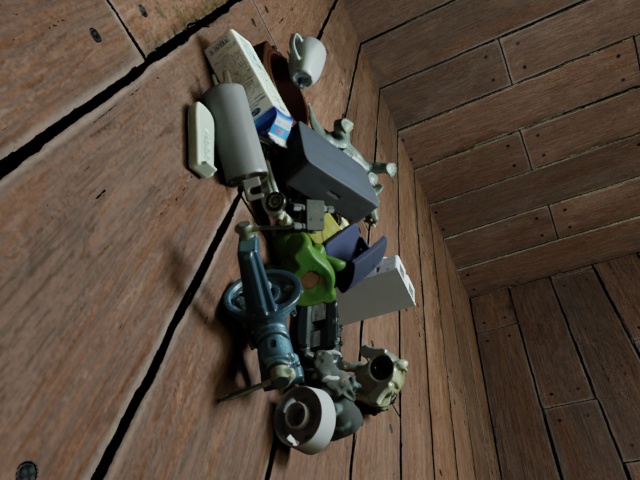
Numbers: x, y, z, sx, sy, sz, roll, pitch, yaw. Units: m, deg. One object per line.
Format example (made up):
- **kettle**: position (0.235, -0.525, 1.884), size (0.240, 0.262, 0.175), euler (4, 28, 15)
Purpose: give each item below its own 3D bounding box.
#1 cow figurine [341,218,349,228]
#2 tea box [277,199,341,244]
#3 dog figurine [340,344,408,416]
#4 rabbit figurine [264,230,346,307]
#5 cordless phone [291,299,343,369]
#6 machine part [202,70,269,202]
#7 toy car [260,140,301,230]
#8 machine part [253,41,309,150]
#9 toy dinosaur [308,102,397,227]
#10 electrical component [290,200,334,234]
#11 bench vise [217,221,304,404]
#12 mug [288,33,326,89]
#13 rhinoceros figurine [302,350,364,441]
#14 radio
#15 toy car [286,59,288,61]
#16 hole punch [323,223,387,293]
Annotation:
- **cow figurine**: position (0.028, -0.007, 1.259), size (0.167, 0.098, 0.068), euler (65, 6, 33)
- **tea box**: position (-0.002, -0.003, 1.120), size (0.068, 0.098, 0.169), euler (-55, 138, -15)
- **dog figurine**: position (0.138, 0.304, 1.140), size (0.190, 0.172, 0.121), euler (36, 50, -48)
- **rabbit figurine**: position (-0.028, 0.036, 0.984), size (0.159, 0.121, 0.170), euler (27, 17, -26)
- **cordless phone**: position (0.011, 0.214, 1.036), size (0.147, 0.089, 0.184), euler (-88, 163, -47)
- **machine part**: position (-0.150, -0.183, 0.947), size (0.079, 0.079, 0.243), euler (1, 72, -70)
- **toy car**: position (-0.092, -0.109, 1.044), size (0.073, 0.056, 0.202), euler (33, 34, -61)
- **machine part**: position (-0.102, -0.316, 1.188), size (0.201, 0.087, 0.201), euler (51, 28, -41)
- **toy dinosaur**: position (0.066, -0.220, 1.493), size (0.404, 0.192, 0.131), euler (47, 62, -22)
- **electrical component**: position (-0.013, -0.043, 1.012), size (0.094, 0.021, 0.063), euler (0, 86, -34)
- **bench vise**: position (-0.084, 0.092, 0.770), size (0.224, 0.129, 0.240), euler (-90, 172, -60)
- **mug**: position (-0.035, -0.397, 1.196), size (0.109, 0.081, 0.107), euler (58, 31, -48)
- **rhinoceros figurine**: position (0.020, 0.271, 0.929), size (0.073, 0.112, 0.190), euler (-75, 149, -55)
- **radio**: position (0.016, -0.136, 1.101), size (0.229, 0.073, 0.131), euler (28, 35, -42)
- **toy car**: position (-0.080, -0.368, 1.342), size (0.089, 0.053, 0.202), euler (-75, 146, -65)
- **hole punch**: position (0.075, 0.043, 1.084), size (0.142, 0.092, 0.115), euler (-39, 134, -34)
